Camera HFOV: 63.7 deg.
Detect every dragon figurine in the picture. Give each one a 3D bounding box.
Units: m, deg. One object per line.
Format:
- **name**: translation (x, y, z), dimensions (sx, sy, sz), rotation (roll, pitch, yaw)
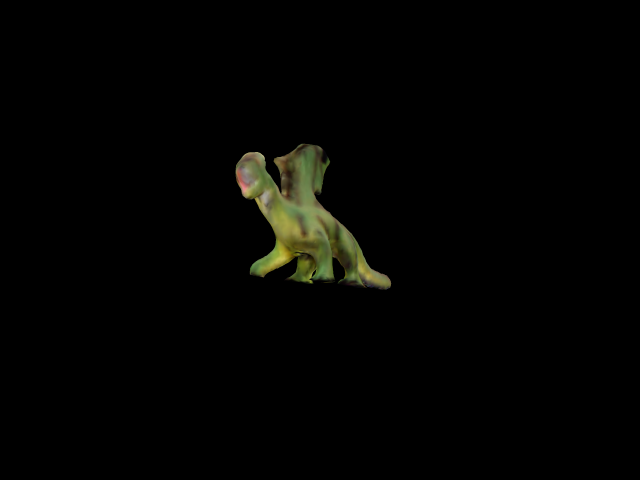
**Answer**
- **dragon figurine**: translation (0.003, -0.043, 0.850), dimensions (0.121, 0.245, 0.408), rotation (-8, -12, 35)
